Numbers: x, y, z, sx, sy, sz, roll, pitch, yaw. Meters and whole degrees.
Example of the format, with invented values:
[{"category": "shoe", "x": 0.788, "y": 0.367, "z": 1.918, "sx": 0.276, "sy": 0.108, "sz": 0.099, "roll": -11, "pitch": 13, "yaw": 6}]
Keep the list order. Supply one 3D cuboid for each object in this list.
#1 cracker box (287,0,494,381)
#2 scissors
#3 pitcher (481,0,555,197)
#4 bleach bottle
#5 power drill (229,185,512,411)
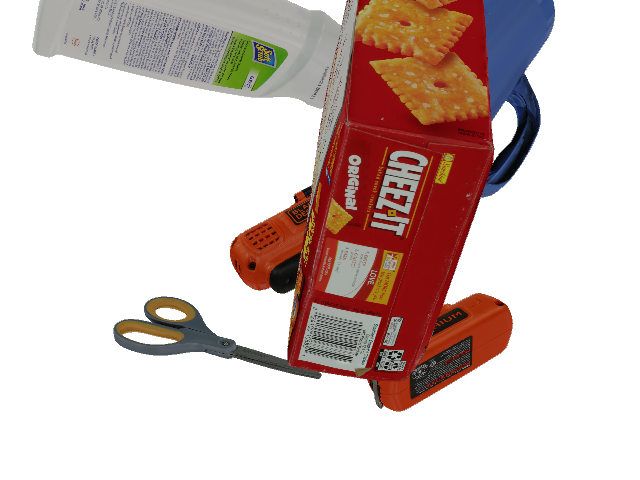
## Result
[{"category": "cracker box", "x": 0.037, "y": -0.059, "z": 0.559, "sx": 0.072, "sy": 0.164, "sz": 0.213, "roll": 10, "pitch": 44, "yaw": -3}, {"category": "scissors", "x": -0.096, "y": 0.091, "z": 1.027, "sx": 0.202, "sy": 0.016, "sz": 0.096, "roll": 7, "pitch": 30, "yaw": 1}, {"category": "pitcher", "x": 0.129, "y": -0.155, "z": 0.977, "sx": 0.145, "sy": 0.149, "sz": 0.242, "roll": 10, "pitch": 42, "yaw": 34}, {"category": "bleach bottle", "x": -0.077, "y": -0.147, "z": 0.785, "sx": 0.250, "sy": 0.068, "sz": 0.103, "roll": 16, "pitch": -34, "yaw": -12}, {"category": "power drill", "x": 0.052, "y": 0.020, "z": 0.770, "sx": 0.184, "sy": 0.057, "sz": 0.188, "roll": -30, "pitch": 49, "yaw": -15}]
